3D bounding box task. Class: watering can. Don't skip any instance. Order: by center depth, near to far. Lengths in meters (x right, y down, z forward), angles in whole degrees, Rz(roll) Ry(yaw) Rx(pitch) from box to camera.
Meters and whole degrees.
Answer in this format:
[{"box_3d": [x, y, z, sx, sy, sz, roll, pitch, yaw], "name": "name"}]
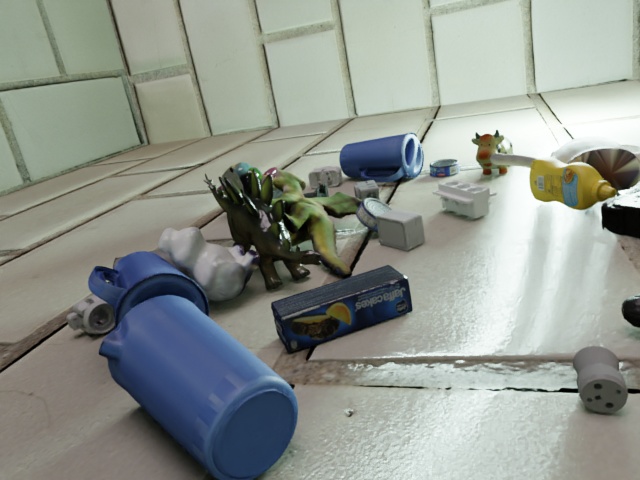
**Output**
[{"box_3d": [0.579, -0.176, 1.186, 0.347, 0.102, 0.228, -3, 20, 16], "name": "watering can"}]

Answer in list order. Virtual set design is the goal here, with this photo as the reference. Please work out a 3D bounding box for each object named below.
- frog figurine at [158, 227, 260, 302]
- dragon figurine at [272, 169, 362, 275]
[{"box_3d": [-0.205, 0.043, 0.899, 0.159, 0.121, 0.139, 11, 20, -32], "name": "frog figurine"}, {"box_3d": [0.003, -0.056, 1.119, 0.245, 0.119, 0.416, -23, 41, -32], "name": "dragon figurine"}]
